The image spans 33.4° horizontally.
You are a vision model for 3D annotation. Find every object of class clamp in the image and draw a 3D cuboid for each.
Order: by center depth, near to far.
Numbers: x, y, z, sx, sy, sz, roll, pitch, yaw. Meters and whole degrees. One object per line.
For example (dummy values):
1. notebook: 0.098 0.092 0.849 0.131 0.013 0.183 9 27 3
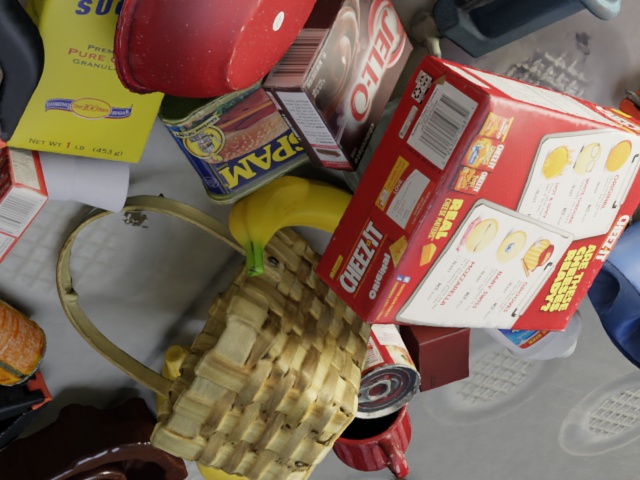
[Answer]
1. clamp: -0.190 -0.130 0.591 0.120 0.039 0.171 -11 133 6
2. clamp: -0.316 0.169 0.857 0.210 0.036 0.164 -33 157 5

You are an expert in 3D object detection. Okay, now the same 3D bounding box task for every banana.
1. banana: -0.013 -0.016 0.804 0.037 0.069 0.197 -20 176 33

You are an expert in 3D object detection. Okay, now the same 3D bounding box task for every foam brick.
1. foam brick: 0.107 0.095 0.999 0.053 0.051 0.078 -16 137 -9

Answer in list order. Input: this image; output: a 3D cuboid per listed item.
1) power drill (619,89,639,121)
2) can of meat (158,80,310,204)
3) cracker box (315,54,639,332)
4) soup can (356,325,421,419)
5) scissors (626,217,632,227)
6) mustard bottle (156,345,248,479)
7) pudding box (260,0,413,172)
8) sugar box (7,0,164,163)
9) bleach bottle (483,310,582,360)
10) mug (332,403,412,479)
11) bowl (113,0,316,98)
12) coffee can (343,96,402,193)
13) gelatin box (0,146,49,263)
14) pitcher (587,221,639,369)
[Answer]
1. power drill: 0.352 -0.124 0.885 0.188 0.057 0.184 -41 131 6
2. can of meat: -0.053 -0.086 0.733 0.102 0.057 0.084 -28 136 3
3. cracker box: 0.121 -0.023 0.722 0.213 0.072 0.164 5 119 -43
4. soup can: 0.036 0.094 0.924 0.068 0.102 0.068 -14 137 -14
5. scissors: 0.270 -0.045 0.962 0.096 0.016 0.202 -5 135 -28
6. mustard bottle: -0.092 0.150 0.951 0.096 0.058 0.191 -23 139 3
7. pudding box: 0.014 -0.116 0.703 0.113 0.039 0.090 -63 143 -22
8. sugar box: -0.131 -0.132 0.655 0.093 0.048 0.176 5 131 -30
9. bleach bottle: 0.188 0.049 0.985 0.103 0.068 0.250 -36 140 13
10. mug: 0.049 0.176 1.008 0.093 0.117 0.081 -33 144 -10
11. bowl: -0.046 -0.139 0.616 0.162 0.055 0.162 -52 169 -14
12. coffee can: 0.089 -0.030 0.824 0.103 0.103 0.140 -30 138 4
13. gelatin box: -0.217 -0.025 0.700 0.030 0.073 0.089 22 121 -39
14. pitcher: 0.370 0.012 0.965 0.242 0.149 0.145 -30 144 -8
